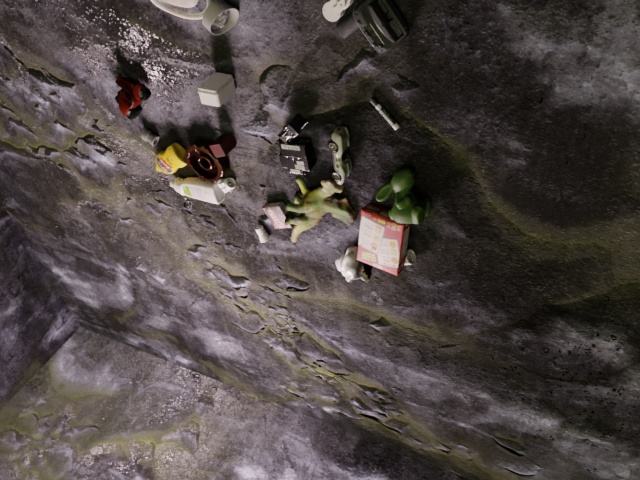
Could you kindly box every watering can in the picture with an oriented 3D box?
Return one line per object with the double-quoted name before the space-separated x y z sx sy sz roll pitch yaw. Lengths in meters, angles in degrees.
"watering can" -0.457 -0.765 1.468 0.347 0.106 0.219 23 140 -7

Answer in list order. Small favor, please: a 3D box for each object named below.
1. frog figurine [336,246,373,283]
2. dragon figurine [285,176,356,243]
"frog figurine" 0.116 0.087 1.931 0.160 0.123 0.136 11 102 36
"dragon figurine" 0.006 -0.093 1.848 0.243 0.125 0.400 15 145 9
